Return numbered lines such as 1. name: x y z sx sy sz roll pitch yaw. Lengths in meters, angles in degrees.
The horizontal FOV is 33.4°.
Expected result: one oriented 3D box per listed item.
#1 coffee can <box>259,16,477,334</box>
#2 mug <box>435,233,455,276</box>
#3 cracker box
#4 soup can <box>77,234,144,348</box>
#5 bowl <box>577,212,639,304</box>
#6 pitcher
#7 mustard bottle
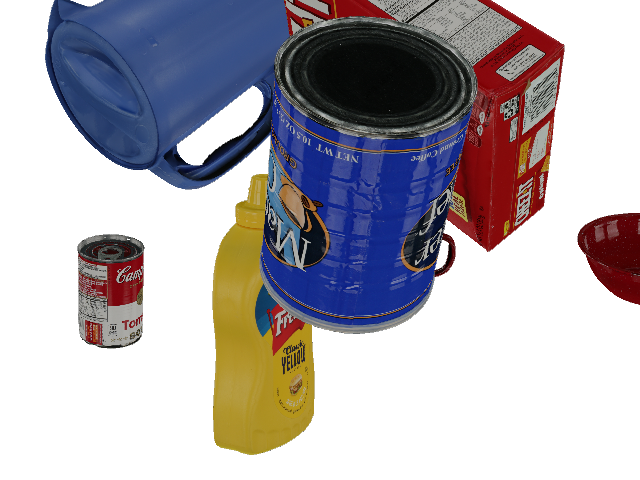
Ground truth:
1. coffee can: 0.022 -0.033 0.577 0.102 0.140 0.103 4 43 -4
2. mug: 0.098 0.014 1.234 0.117 0.081 0.093 3 25 -6
3. cracker box: 0.066 -0.114 0.769 0.072 0.164 0.214 -38 58 -20
4. soup can: -0.219 0.053 1.115 0.068 0.102 0.068 4 22 -2
5. bowl: 0.359 0.026 1.157 0.162 0.055 0.162 -1 26 0
6. pitcher: -0.093 -0.164 0.900 0.145 0.149 0.242 27 51 32
7. mustard bottle: -0.039 0.048 0.761 0.058 0.192 0.096 9 17 30
